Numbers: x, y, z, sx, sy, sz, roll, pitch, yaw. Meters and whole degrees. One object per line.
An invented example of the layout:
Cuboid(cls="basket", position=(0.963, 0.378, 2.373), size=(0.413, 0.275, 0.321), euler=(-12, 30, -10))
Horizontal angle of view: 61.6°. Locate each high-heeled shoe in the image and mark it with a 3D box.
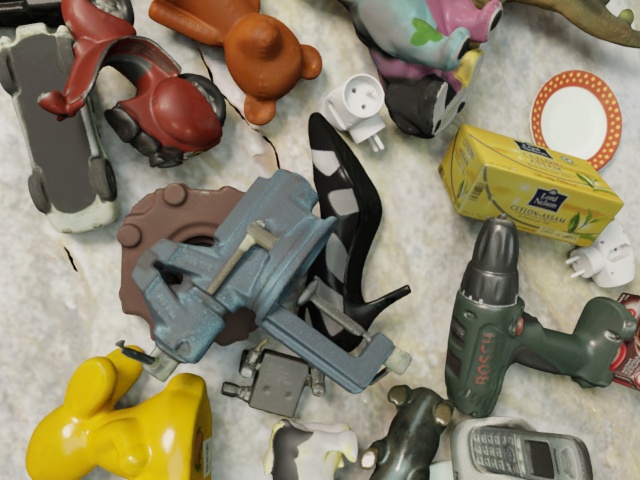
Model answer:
Cuboid(cls="high-heeled shoe", position=(-0.001, -0.002, 0.584), size=(0.145, 0.086, 0.248), euler=(-27, 78, 19))

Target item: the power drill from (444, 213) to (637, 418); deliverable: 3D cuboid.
Cuboid(cls="power drill", position=(0.244, 0.093, 0.600), size=(0.207, 0.086, 0.231), euler=(6, 107, -22))

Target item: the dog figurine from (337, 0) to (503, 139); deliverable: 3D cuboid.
Cuboid(cls="dog figurine", position=(0.066, -0.229, 0.565), size=(0.219, 0.191, 0.108), euler=(38, 62, 18))

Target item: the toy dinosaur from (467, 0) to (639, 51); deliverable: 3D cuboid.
Cuboid(cls="toy dinosaur", position=(0.202, -0.321, 0.590), size=(0.471, 0.105, 0.198), euler=(35, 83, -12))

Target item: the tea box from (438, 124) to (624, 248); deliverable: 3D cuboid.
Cuboid(cls="tea box", position=(0.229, -0.060, 0.597), size=(0.170, 0.098, 0.068), euler=(11, 127, -14))

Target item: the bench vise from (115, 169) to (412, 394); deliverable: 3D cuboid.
Cuboid(cls="bench vise", position=(-0.035, 0.060, 0.473), size=(0.241, 0.128, 0.223), euler=(35, 64, 4))

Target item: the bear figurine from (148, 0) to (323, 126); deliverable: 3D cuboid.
Cuboid(cls="bear figurine", position=(-0.086, -0.218, 0.516), size=(0.120, 0.132, 0.196), euler=(-41, 94, -8))

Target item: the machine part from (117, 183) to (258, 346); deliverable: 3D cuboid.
Cuboid(cls="machine part", position=(-0.120, 0.025, 0.549), size=(0.179, 0.056, 0.179), euler=(-1, 93, -14))

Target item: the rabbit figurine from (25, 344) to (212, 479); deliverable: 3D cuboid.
Cuboid(cls="rabbit figurine", position=(-0.196, 0.186, 0.509), size=(0.173, 0.122, 0.162), euler=(-4, 90, 6))

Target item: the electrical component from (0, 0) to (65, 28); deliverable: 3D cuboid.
Cuboid(cls="electrical component", position=(-0.266, -0.264, 0.507), size=(0.134, 0.058, 0.114), euler=(-10, 95, -13))

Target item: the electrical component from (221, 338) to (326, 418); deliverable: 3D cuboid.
Cuboid(cls="electrical component", position=(-0.045, 0.147, 0.572), size=(0.102, 0.045, 0.078), euler=(24, 85, -8))

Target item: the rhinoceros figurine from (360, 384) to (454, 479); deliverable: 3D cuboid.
Cuboid(cls="rhinoceros figurine", position=(0.084, 0.248, 0.580), size=(0.073, 0.112, 0.190), euler=(19, 70, 18))

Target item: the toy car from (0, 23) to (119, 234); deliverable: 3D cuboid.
Cuboid(cls="toy car", position=(-0.250, -0.106, 0.517), size=(0.073, 0.056, 0.201), euler=(-14, 93, -6))

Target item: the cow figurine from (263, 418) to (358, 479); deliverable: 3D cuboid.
Cuboid(cls="cow figurine", position=(-0.016, 0.278, 0.572), size=(0.098, 0.068, 0.167), euler=(8, 86, -7))

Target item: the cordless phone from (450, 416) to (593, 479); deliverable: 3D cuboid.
Cuboid(cls="cordless phone", position=(0.221, 0.260, 0.557), size=(0.089, 0.184, 0.146), euler=(0, 75, -18))

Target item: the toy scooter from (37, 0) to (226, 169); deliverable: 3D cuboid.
Cuboid(cls="toy scooter", position=(-0.173, -0.129, 0.487), size=(0.183, 0.075, 0.135), euler=(47, 48, -29))
